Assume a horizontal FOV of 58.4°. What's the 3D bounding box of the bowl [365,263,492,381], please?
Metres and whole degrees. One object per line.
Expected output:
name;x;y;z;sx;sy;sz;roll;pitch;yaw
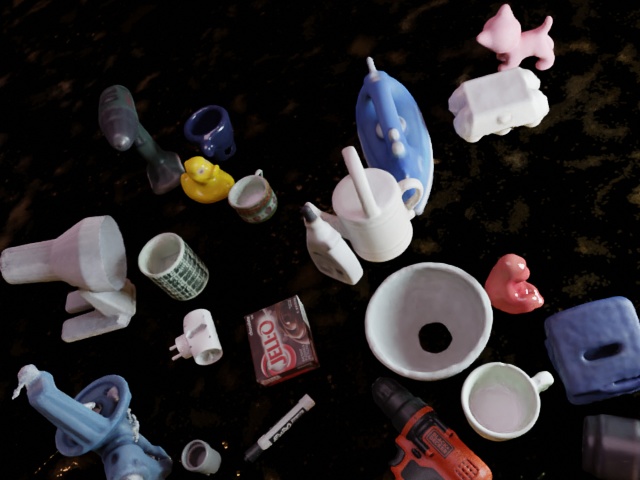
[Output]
bowl;0.148;0.118;0.769;0.167;0.075;0.167;-10;54;15

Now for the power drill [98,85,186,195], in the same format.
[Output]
power drill;-0.342;-0.186;1.084;0.075;0.209;0.229;-31;52;-1

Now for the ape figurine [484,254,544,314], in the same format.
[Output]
ape figurine;0.255;0.052;0.761;0.076;0.092;0.078;-4;56;19

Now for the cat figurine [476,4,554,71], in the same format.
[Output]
cat figurine;0.337;-0.352;0.989;0.127;0.118;0.067;-6;56;18

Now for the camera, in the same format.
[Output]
camera;0.354;0.210;0.608;0.136;0.101;0.143;4;59;24

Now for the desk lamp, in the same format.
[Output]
desk lamp;-0.386;0.064;0.927;0.203;0.214;0.118;-18;53;10

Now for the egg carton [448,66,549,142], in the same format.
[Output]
egg carton;0.293;-0.222;0.948;0.150;0.070;0.107;-14;53;12

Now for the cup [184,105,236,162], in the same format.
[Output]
cup;-0.201;-0.188;1.102;0.091;0.095;0.117;-17;53;10

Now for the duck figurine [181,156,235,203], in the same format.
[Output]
duck figurine;-0.222;-0.121;1.070;0.104;0.086;0.077;4;59;24

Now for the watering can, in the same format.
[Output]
watering can;0.063;-0.053;0.844;0.173;0.194;0.100;-37;52;-6

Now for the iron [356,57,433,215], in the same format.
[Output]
iron;0.119;-0.178;0.940;0.118;0.142;0.258;-19;53;9

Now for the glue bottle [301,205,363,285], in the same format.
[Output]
glue bottle;0.008;0.003;0.840;0.077;0.173;0.037;23;68;32

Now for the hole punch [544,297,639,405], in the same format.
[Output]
hole punch;0.331;0.132;0.677;0.108;0.091;0.101;-18;53;9

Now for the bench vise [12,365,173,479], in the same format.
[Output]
bench vise;-0.292;0.244;0.763;0.206;0.220;0.121;21;67;32
